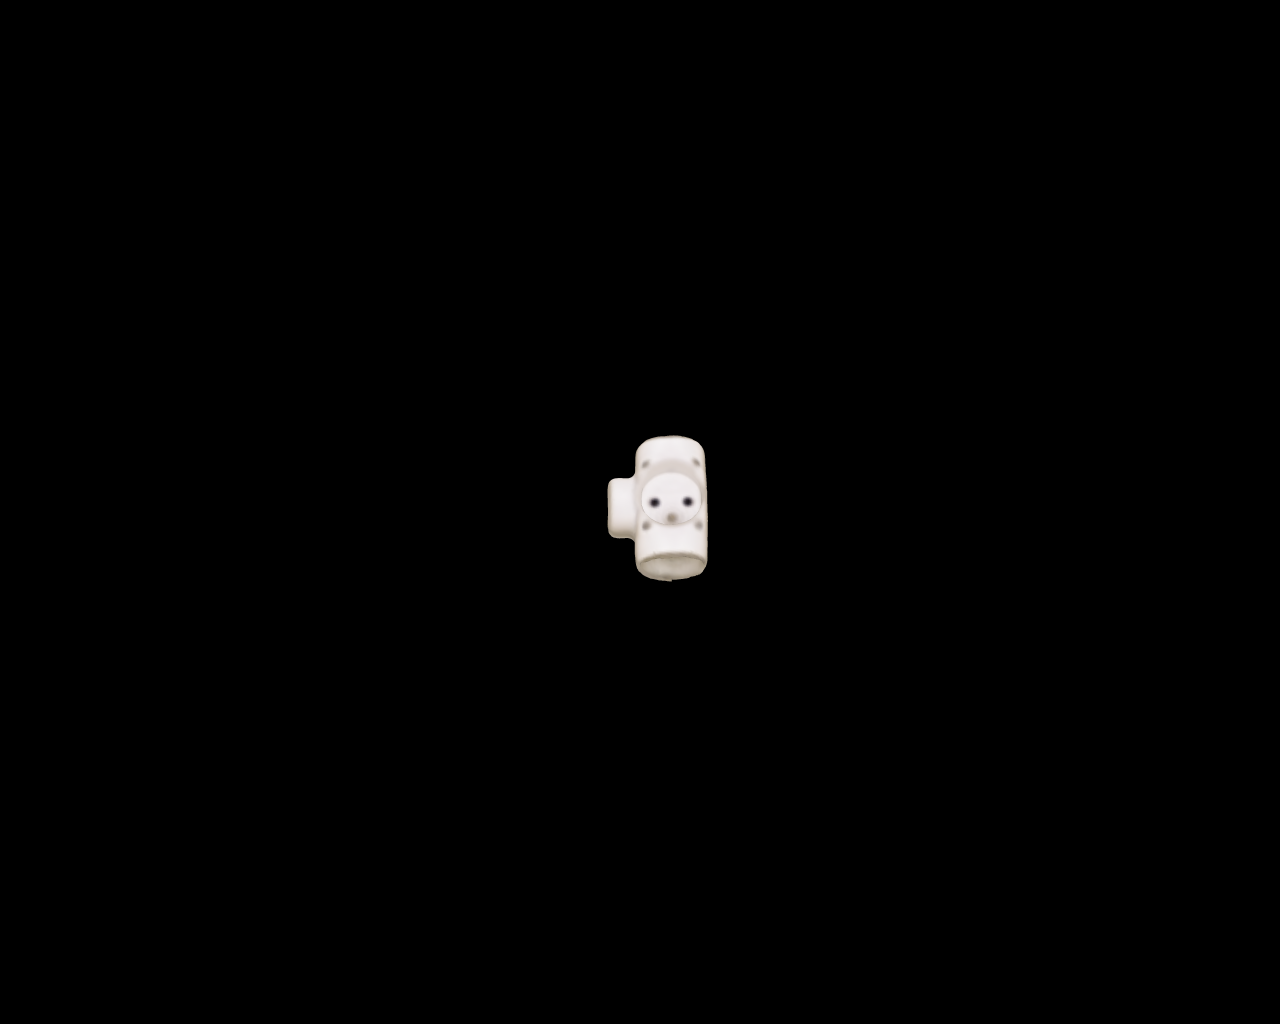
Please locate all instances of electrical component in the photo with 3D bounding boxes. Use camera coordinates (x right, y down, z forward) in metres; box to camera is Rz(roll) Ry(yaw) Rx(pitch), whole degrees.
[{"bbox_3d":[0.001,-0.003,0.650,0.079,0.077,0.044,0,-24,0],"label":"electrical component"}]
